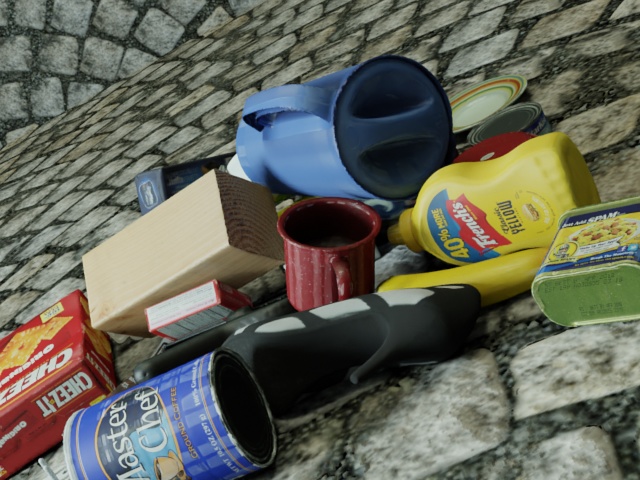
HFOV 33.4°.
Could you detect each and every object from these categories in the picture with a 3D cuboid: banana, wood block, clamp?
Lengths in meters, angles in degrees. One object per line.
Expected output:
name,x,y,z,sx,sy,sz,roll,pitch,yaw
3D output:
banana,0.115,0.036,0.920,0.198,0.037,0.069,-9,30,44
wood block,-0.145,0.020,1.122,0.206,0.090,0.091,-30,61,30
clamp,-0.077,0.086,1.043,0.210,0.036,0.164,-24,1,-4

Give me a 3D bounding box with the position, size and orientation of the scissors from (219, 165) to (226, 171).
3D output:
scissors,-0.120,0.014,1.193,0.096,0.016,0.201,16,80,44

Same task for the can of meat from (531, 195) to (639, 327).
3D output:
can of meat,0.217,0.017,0.800,0.102,0.057,0.083,-13,29,40

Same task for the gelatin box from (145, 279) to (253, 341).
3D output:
gelatin box,-0.123,0.075,1.104,0.089,0.073,0.030,-24,64,18

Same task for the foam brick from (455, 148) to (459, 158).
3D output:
foam brick,0.109,-0.098,1.213,0.052,0.051,0.078,-43,24,-31

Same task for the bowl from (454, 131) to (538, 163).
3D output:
bowl,0.173,-0.058,1.032,0.162,0.055,0.162,-26,21,11

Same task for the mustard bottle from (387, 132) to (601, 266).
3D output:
mustard bottle,0.143,-0.025,0.938,0.192,0.096,0.058,-16,27,35

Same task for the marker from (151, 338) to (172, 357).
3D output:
marker,-0.179,0.141,1.105,0.020,0.020,0.121,-17,25,32

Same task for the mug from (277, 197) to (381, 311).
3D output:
mug,0.012,0.024,0.959,0.093,0.081,0.117,-9,33,-11

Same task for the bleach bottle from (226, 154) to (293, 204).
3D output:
bleach bottle,0.019,-0.102,1.260,0.250,0.068,0.103,-20,-5,-23

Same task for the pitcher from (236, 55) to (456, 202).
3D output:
pitcher,0.003,-0.106,1.059,0.144,0.149,0.243,-36,17,-25

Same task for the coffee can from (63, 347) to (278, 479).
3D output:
coffee can,-0.120,0.160,0.864,0.140,0.103,0.102,-25,21,14

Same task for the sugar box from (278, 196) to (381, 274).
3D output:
sugar box,-0.008,0.001,1.154,0.093,0.048,0.176,-33,20,-6

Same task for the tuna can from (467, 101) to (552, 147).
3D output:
tuna can,0.203,-0.112,1.141,0.086,0.033,0.086,-27,21,11

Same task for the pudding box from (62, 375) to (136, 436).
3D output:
pudding box,-0.180,0.177,0.995,0.090,0.039,0.114,-40,22,-22

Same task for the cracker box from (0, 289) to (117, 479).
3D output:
cracker box,-0.311,0.155,1.170,0.164,0.072,0.214,-35,21,-1
